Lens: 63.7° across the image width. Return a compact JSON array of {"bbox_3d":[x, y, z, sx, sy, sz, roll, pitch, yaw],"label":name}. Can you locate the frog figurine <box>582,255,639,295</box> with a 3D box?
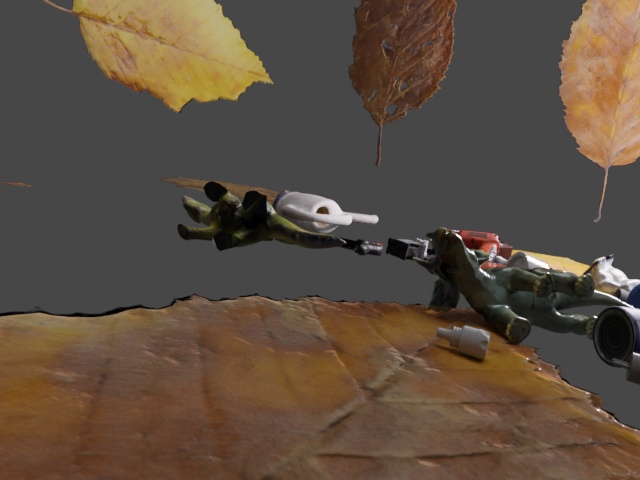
[{"bbox_3d":[0.802,0.129,1.397,0.136,0.121,0.162,17,36,-52],"label":"frog figurine"}]

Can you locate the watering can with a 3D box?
[{"bbox_3d":[0.005,-0.076,1.507,0.225,0.103,0.348,17,10,36],"label":"watering can"}]

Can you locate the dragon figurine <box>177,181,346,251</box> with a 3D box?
[{"bbox_3d":[-0.120,-0.027,1.035,0.411,0.122,0.242,16,0,17],"label":"dragon figurine"}]
